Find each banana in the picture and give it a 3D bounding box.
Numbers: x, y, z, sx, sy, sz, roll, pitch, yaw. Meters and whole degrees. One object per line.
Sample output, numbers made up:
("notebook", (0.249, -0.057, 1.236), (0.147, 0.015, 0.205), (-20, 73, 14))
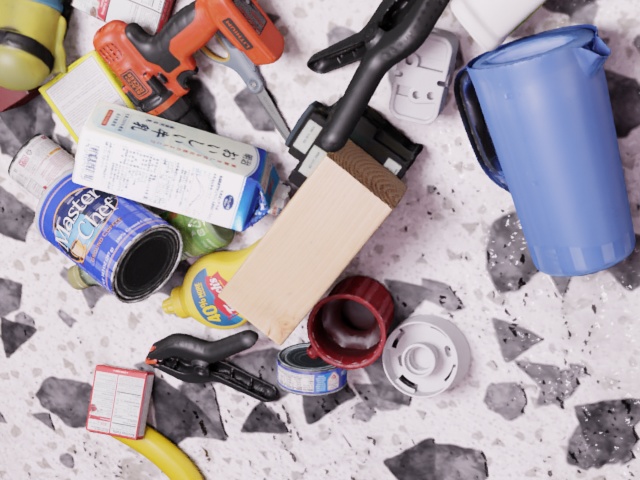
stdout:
("banana", (-0.211, 0.294, 1.412), (0.070, 0.037, 0.198), (-41, 93, 23))

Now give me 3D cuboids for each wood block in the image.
("wood block", (-0.007, 0.001, 1.155), (0.091, 0.090, 0.206), (38, 114, 0))

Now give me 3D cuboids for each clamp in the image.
("clamp", (0.061, -0.193, 1.087), (0.036, 0.164, 0.210), (29, 128, -30))
("clamp", (-0.138, 0.144, 1.323), (0.171, 0.039, 0.120), (9, 129, 12))

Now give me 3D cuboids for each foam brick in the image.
("foam brick", (-0.372, -0.202, 1.280), (0.051, 0.053, 0.078), (-26, 100, 23))

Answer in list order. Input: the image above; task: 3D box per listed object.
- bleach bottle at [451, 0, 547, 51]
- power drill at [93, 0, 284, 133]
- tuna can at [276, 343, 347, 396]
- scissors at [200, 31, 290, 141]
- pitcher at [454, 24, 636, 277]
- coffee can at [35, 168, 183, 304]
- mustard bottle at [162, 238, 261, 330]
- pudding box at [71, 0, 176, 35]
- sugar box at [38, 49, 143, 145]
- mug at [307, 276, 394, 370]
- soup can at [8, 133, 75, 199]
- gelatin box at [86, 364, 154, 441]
("bleach bottle", (0.245, -0.291, 1.033), (0.251, 0.102, 0.068), (-38, 97, 25))
("power drill", (-0.134, -0.193, 1.181), (0.188, 0.057, 0.184), (-25, 121, 29))
("tuna can", (-0.010, 0.154, 1.275), (0.086, 0.086, 0.034), (6, 108, 15))
("scissors", (-0.066, -0.195, 1.207), (0.202, 0.016, 0.096), (45, 121, -3))
("pitcher", (0.237, -0.090, 1.102), (0.145, 0.149, 0.243), (-17, 107, 4))
("coffee can", (-0.240, -0.007, 1.212), (0.140, 0.102, 0.103), (35, 117, 28))
("mustard bottle", (-0.106, 0.058, 1.286), (0.192, 0.058, 0.096), (-16, 109, 22))
("pudding box", (-0.218, -0.287, 1.212), (0.113, 0.039, 0.090), (25, 115, 5))
("sugar box", (-0.243, -0.134, 1.269), (0.093, 0.048, 0.176), (-30, 101, 23))
("mug", (0.032, 0.099, 1.245), (0.093, 0.081, 0.117), (47, 114, -3))
("soup can", (-0.319, -0.074, 1.300), (0.102, 0.068, 0.069), (37, 115, 2))
("gelatin box", (-0.260, 0.211, 1.386), (0.073, 0.030, 0.089), (7, 86, 14))
